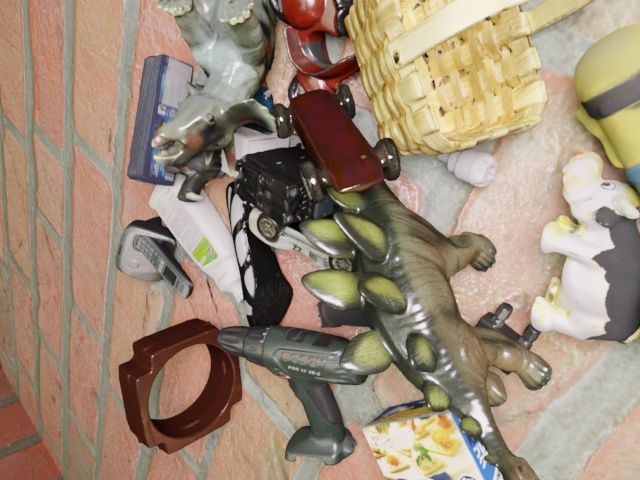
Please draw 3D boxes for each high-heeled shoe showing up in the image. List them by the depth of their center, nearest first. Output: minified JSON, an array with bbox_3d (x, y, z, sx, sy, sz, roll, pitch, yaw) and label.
[{"bbox_3d":[-0.112,0.033,0.837,0.145,0.086,0.248,32,120,36],"label":"high-heeled shoe"}]

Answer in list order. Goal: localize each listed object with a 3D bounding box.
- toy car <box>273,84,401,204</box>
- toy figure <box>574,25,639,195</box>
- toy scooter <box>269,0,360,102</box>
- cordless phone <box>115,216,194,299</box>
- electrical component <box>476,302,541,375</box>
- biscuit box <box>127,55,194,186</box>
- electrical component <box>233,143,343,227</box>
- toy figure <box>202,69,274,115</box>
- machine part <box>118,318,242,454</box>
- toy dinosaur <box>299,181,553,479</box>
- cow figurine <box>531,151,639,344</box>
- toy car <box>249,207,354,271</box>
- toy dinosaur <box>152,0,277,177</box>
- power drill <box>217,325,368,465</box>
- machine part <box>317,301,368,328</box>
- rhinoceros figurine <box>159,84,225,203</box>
[{"bbox_3d":[0.012,-0.095,0.529,0.202,0.089,0.053,-115,11,-50],"label":"toy car"},{"bbox_3d":[0.263,-0.077,0.402,0.082,0.089,0.180,-26,79,13],"label":"toy figure"},{"bbox_3d":[0.012,-0.235,0.615,0.135,0.075,0.183,10,115,44],"label":"toy scooter"},{"bbox_3d":[-0.311,0.058,1.049,0.184,0.089,0.146,47,132,17],"label":"cordless phone"},{"bbox_3d":[0.198,0.115,0.590,0.063,0.021,0.094,41,130,27],"label":"electrical component"},{"bbox_3d":[-0.261,-0.191,0.874,0.063,0.059,0.202,11,91,42],"label":"biscuit box"},{"bbox_3d":[-0.027,-0.070,0.685,0.134,0.115,0.058,32,130,34],"label":"electrical component"},{"bbox_3d":[-0.112,-0.222,0.759,0.154,0.058,0.064,48,139,16],"label":"toy figure"},{"bbox_3d":[-0.247,0.256,0.965,0.087,0.201,0.201,15,115,45],"label":"machine part"},{"bbox_3d":[0.083,0.027,0.545,0.105,0.198,0.472,-54,42,33],"label":"toy dinosaur"},{"bbox_3d":[0.246,0.009,0.468,0.098,0.068,0.167,16,119,35],"label":"cow figurine"},{"bbox_3d":[-0.001,-0.002,0.694,0.202,0.073,0.056,26,130,25],"label":"toy car"},{"bbox_3d":[-0.107,-0.263,0.670,0.131,0.405,0.192,-3,147,9],"label":"toy dinosaur"},{"bbox_3d":[-0.033,0.220,0.793,0.232,0.086,0.207,-3,103,23],"label":"power drill"},{"bbox_3d":[0.054,0.094,0.721,0.139,0.039,0.084,-18,99,46],"label":"machine part"},{"bbox_3d":[-0.185,-0.147,0.834,0.190,0.112,0.073,-60,19,24],"label":"rhinoceros figurine"}]
